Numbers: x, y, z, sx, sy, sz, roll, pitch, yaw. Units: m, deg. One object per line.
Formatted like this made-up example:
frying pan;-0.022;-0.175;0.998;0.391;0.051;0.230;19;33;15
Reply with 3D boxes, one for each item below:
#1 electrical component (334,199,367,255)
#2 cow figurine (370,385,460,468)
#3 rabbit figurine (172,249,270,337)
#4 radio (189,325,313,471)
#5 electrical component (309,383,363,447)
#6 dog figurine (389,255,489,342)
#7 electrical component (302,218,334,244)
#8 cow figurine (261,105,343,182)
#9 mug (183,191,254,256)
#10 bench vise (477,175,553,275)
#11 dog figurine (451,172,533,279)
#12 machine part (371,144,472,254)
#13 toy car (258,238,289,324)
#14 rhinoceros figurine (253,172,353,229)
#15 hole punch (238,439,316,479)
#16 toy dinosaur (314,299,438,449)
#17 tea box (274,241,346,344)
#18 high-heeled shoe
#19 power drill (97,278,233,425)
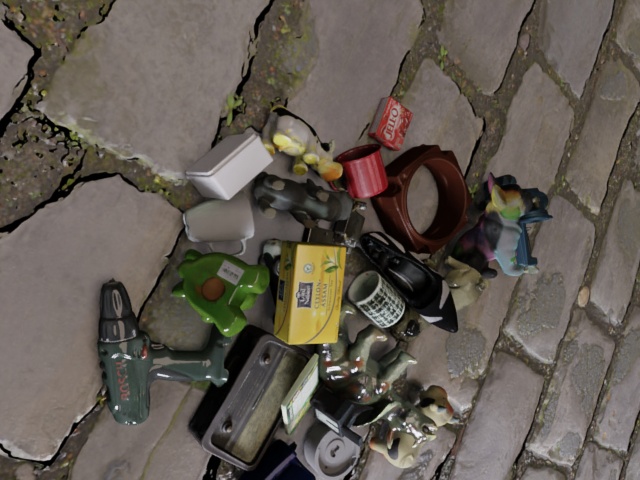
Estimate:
electrical component;0.062;-0.028;1.057;0.078;0.045;0.102;36;71;-50
cow figurine;0.210;0.397;1.156;0.195;0.127;0.085;-52;121;-15
rabbit figurine;-0.164;0.086;0.885;0.159;0.170;0.121;18;80;9
radio;-0.123;0.275;0.960;0.131;0.073;0.229;38;73;-31
electrical component;0.039;0.331;1.010;0.048;0.119;0.074;-46;142;-30
dog figurine;0.250;0.143;1.138;0.121;0.172;0.190;44;64;-17
electrical component;-0.002;-0.003;1.044;0.063;0.021;0.094;14;86;-33
cow figurine;-0.028;-0.174;0.985;0.167;0.068;0.098;27;52;-33
mug;-0.172;-0.022;0.906;0.107;0.081;0.109;-11;106;-20
bench vise;0.476;-0.035;1.286;0.223;0.129;0.240;-5;84;-44
dog figurine;0.371;-0.032;1.183;0.108;0.192;0.219;-66;144;-61
machine part;0.221;-0.086;1.144;0.201;0.087;0.200;-38;113;-26
toy car;-0.061;0.094;0.983;0.056;0.074;0.201;-20;105;-29
rhinoceros figurine;-0.028;-0.071;0.976;0.190;0.112;0.073;11;105;-21
hole punch;-0.088;0.420;0.970;0.142;0.116;0.092;-44;122;-20
toy dinosaur;0.068;0.254;1.062;0.404;0.131;0.192;40;84;-19
tea box;-0.018;0.088;0.925;0.098;0.068;0.169;2;95;-29
high-heeled shoe;0.175;0.078;1.063;0.086;0.249;0.145;-48;145;14
power drill;-0.249;0.174;0.868;0.207;0.086;0.231;0;96;-37
